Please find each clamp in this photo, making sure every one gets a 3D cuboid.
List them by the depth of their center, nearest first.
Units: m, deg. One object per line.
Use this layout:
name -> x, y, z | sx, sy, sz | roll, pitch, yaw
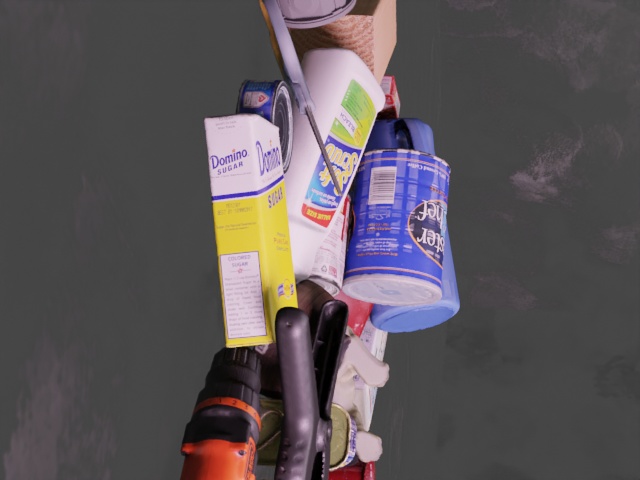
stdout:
clamp -> -0.008, 0.145, 0.850 | 0.164, 0.036, 0.210 | -21, 114, -74

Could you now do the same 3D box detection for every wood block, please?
wood block -> 0.029, -0.231, 1.181 | 0.206, 0.090, 0.091 | -69, 158, -62

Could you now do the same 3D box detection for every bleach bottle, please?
bleach bottle -> -0.008, -0.054, 1.013 | 0.102, 0.068, 0.250 | 49, 52, -52

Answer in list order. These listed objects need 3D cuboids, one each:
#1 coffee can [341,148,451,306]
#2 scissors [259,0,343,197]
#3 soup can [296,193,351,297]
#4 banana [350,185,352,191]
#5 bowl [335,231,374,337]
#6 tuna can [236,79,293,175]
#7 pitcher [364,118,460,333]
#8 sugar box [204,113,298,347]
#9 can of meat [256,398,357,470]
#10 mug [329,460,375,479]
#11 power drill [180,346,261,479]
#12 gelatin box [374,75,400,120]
coffee can -> 0.079, -0.011, 1.104 | 0.102, 0.103, 0.140 | 60, 34, -70
scissors -> -0.016, -0.127, 0.968 | 0.096, 0.016, 0.202 | 98, -27, -84
soup can -> -0.007, 0.001, 1.076 | 0.068, 0.068, 0.102 | 66, 28, -67
banana -> 0.014, -0.080, 1.143 | 0.197, 0.037, 0.069 | 17, 70, -55
bowl -> 0.032, 0.065, 1.191 | 0.162, 0.055, 0.162 | 23, 89, -85
tuna can -> -0.048, -0.098, 0.935 | 0.086, 0.034, 0.086 | 1, 90, -80
pitcher -> 0.097, -0.021, 1.289 | 0.149, 0.145, 0.243 | 29, 46, -60
sugar box -> -0.052, -0.007, 0.842 | 0.093, 0.048, 0.176 | 5, 81, -79
can of meat -> -0.019, 0.174, 0.950 | 0.084, 0.102, 0.057 | 58, 35, -75
mug -> 0.018, 0.275, 1.210 | 0.093, 0.081, 0.117 | 78, 17, -52
power drill -> -0.066, 0.199, 0.829 | 0.184, 0.057, 0.187 | -80, 165, -51
gelatin box -> 0.049, -0.173, 1.295 | 0.073, 0.089, 0.030 | 61, 34, -69
